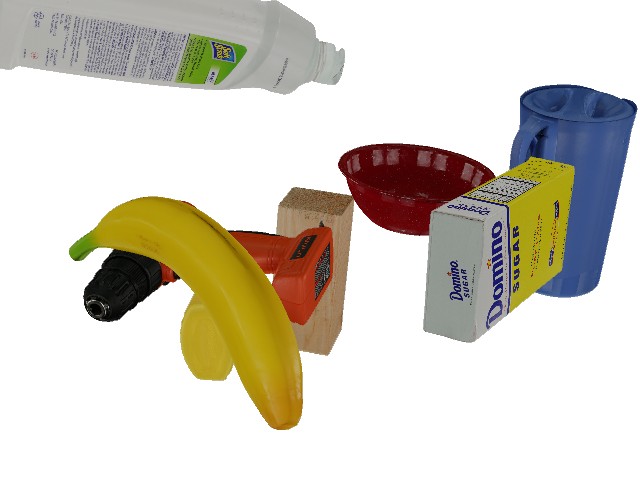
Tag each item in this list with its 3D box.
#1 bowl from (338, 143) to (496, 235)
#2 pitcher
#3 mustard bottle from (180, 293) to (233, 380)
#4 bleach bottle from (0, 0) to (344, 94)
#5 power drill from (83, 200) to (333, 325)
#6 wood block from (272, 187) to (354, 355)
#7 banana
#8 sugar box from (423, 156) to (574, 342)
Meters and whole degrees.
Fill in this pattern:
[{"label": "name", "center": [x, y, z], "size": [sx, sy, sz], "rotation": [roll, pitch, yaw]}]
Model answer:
[{"label": "bowl", "center": [0.096, -0.048, 1.091], "size": [0.162, 0.055, 0.162], "rotation": [4, 24, -2]}, {"label": "pitcher", "center": [0.288, -0.055, 1.280], "size": [0.149, 0.243, 0.145], "rotation": [2, 26, 1]}, {"label": "mustard bottle", "center": [-0.101, 0.060, 1.155], "size": [0.058, 0.096, 0.191], "rotation": [2, 29, 8]}, {"label": "bleach bottle", "center": [-0.108, -0.149, 0.786], "size": [0.250, 0.068, 0.103], "rotation": [10, -28, -14]}, {"label": "power drill", "center": [-0.093, 0.025, 0.932], "size": [0.188, 0.057, 0.184], "rotation": [9, 30, 15]}, {"label": "wood block", "center": [-0.013, 0.041, 1.477], "size": [0.090, 0.206, 0.090], "rotation": [9, 22, 10]}, {"label": "banana", "center": [-0.066, 0.025, 0.598], "size": [0.198, 0.070, 0.037], "rotation": [35, 19, 36]}, {"label": "sugar box", "center": [0.136, 0.003, 0.793], "size": [0.048, 0.093, 0.175], "rotation": [13, 23, 28]}]
